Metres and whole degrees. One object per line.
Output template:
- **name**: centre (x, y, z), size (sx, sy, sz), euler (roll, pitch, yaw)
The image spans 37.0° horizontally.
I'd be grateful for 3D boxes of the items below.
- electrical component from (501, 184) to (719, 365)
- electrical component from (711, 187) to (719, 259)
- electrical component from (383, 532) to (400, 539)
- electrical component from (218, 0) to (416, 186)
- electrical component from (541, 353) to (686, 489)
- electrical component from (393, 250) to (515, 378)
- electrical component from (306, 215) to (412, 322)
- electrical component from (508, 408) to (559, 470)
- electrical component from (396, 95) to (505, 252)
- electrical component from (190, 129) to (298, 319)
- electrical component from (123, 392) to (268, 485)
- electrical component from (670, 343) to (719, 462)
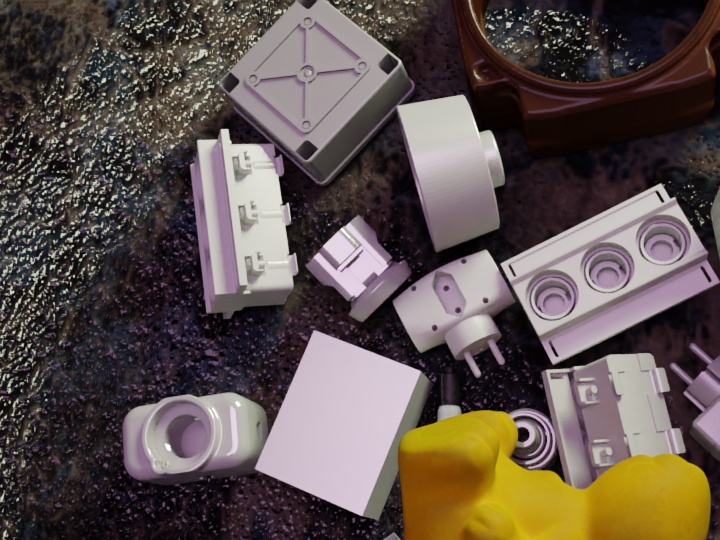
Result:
- **electrical component**: centre (0.170, 0.006, 0.739), size (0.121, 0.063, 0.078), euler (-27, 70, 5)
- **electrical component**: centre (0.271, -0.011, 0.695), size (0.056, 0.108, 0.108), euler (-8, 73, 9)
- **electrical component**: centre (0.017, 0.201, 0.713), size (0.079, 0.077, 0.043), euler (-37, 68, -3)
- **electrical component**: centre (-0.033, -0.141, 0.835), size (0.109, 0.056, 0.108), euler (42, 88, 21)
- **electrical component**: centre (0.172, 0.119, 0.699), size (0.079, 0.063, 0.121), euler (0, 69, -29)
- **electrical component**: centre (0.075, 0.037, 0.764), size (0.077, 0.043, 0.079), euler (-29, 69, 4)
- **electrical component**: centre (0.000, 0.000, 0.780), size (0.058, 0.078, 0.057), euler (-44, 88, -1)
- **electrical component**: centre (0.112, 0.114, 0.722), size (0.043, 0.062, 0.043), euler (-4, 74, 13)
- **electrical component**: centre (0.069, -0.072, 0.766), size (0.060, 0.108, 0.108), euler (-15, 71, 3)
- **electrical component**: centre (-0.088, -0.034, 0.810), size (0.063, 0.078, 0.121), euler (-3, 71, -17)
- **electrical component**: centre (-0.120, 0.122, 0.779), size (0.095, 0.059, 0.053), euler (-10, 73, 11)
- **electrical component**: centre (0.240, 0.082, 0.708), size (0.066, 0.047, 0.077), euler (-45, 69, -1)
